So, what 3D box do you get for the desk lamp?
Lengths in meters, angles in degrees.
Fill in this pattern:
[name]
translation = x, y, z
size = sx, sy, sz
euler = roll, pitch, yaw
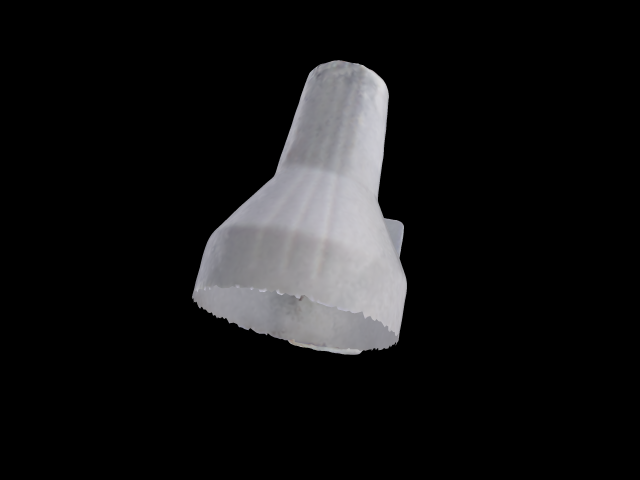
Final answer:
[desk lamp]
translation = 0.004, 0.001, 0.400
size = 0.118, 0.214, 0.203
euler = 9, 54, 7
